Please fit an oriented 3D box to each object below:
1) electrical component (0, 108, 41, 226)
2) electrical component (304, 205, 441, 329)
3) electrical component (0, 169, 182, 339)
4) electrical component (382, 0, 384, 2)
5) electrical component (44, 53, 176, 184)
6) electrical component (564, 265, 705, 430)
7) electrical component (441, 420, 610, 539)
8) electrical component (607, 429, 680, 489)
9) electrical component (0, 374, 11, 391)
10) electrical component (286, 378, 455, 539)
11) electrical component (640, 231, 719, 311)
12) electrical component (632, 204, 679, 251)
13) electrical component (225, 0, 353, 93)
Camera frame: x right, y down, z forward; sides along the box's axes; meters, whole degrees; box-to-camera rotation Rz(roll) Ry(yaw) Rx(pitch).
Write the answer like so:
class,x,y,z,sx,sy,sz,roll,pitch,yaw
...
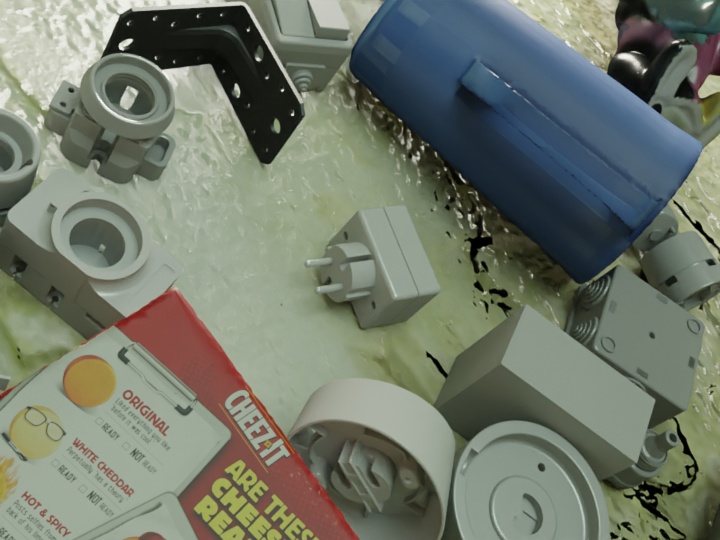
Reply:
class,x,y,z,sx,sy,sz,roll,pitch,yaw
electrical component,-0.209,-0.059,0.604,0.055,0.047,0.055,15,56,-23
electrical component,0.000,0.000,0.693,0.077,0.047,0.065,-9,68,-34
electrical component,-0.152,-0.006,0.601,0.089,0.055,0.050,40,50,-4
electrical component,0.040,-0.255,0.848,0.113,0.078,0.057,49,47,3
electrical component,-0.147,-0.094,0.656,0.078,0.057,0.058,27,52,-14
electrical component,0.196,0.056,0.775,0.100,0.048,0.099,34,52,-9
electrical component,0.088,0.151,0.645,0.108,0.060,0.108,13,60,-23
electrical component,0.190,0.123,0.722,0.035,0.061,0.035,15,56,-23
electrical component,-0.211,0.058,0.536,0.066,0.048,0.055,15,49,-22
electrical component,0.004,0.111,0.600,0.099,0.099,0.064,33,45,-10
electrical component,0.251,0.002,0.836,0.055,0.055,0.047,-10,65,-35
electrical component,0.224,-0.050,0.860,0.040,0.040,0.078,14,37,-23
electrical component,-0.047,-0.171,0.757,0.062,0.061,0.096,-2,64,-32
